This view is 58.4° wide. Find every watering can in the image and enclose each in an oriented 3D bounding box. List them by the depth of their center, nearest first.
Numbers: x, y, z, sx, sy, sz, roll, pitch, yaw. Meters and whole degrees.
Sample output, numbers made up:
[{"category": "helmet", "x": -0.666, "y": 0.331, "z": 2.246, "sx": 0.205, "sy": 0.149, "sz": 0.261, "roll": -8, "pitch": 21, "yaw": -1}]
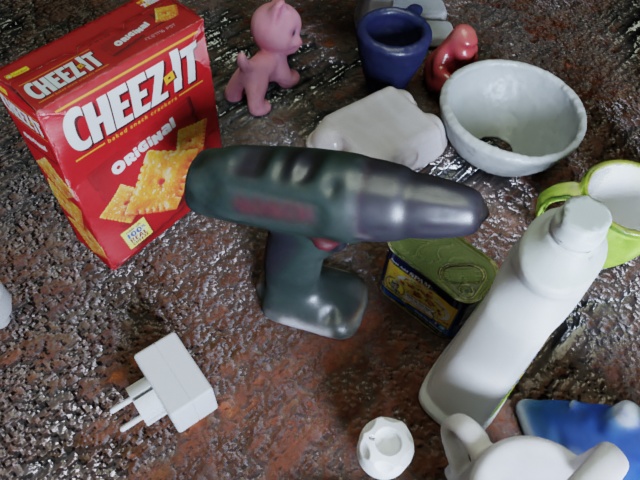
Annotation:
[{"category": "watering can", "x": 0.147, "y": 0.188, "z": 0.375, "sx": 0.172, "sy": 0.194, "sz": 0.101, "roll": 30, "pitch": 59, "yaw": 16}]

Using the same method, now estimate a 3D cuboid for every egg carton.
[{"category": "egg carton", "x": 0.066, "y": -0.109, "z": 0.650, "sx": 0.150, "sy": 0.069, "sz": 0.107, "roll": -31, "pitch": 62, "yaw": -22}]

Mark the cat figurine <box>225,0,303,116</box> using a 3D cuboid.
[{"category": "cat figurine", "x": -0.065, "y": -0.237, "z": 0.701, "sx": 0.067, "sy": 0.118, "sz": 0.128, "roll": 27, "pitch": 58, "yaw": 15}]

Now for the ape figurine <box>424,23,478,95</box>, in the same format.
[{"category": "ape figurine", "x": 0.172, "y": -0.229, "z": 0.726, "sx": 0.078, "sy": 0.092, "sz": 0.076, "roll": -26, "pitch": 61, "yaw": -20}]

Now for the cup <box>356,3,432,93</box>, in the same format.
[{"category": "cup", "x": 0.093, "y": -0.236, "z": 0.724, "sx": 0.091, "sy": 0.095, "sz": 0.118, "roll": 26, "pitch": 58, "yaw": 14}]

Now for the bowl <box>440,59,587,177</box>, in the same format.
[{"category": "bowl", "x": 0.216, "y": -0.131, "z": 0.672, "sx": 0.167, "sy": 0.075, "sz": 0.167, "roll": 2, "pitch": 55, "yaw": -2}]

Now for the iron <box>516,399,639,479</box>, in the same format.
[{"category": "iron", "x": 0.269, "y": 0.190, "z": 0.414, "sx": 0.119, "sy": 0.141, "sz": 0.257, "roll": -38, "pitch": 66, "yaw": -25}]

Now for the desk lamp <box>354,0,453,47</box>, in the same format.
[{"category": "desk lamp", "x": 0.089, "y": -0.367, "z": 0.742, "sx": 0.203, "sy": 0.213, "sz": 0.118, "roll": -4, "pitch": 56, "yaw": -6}]

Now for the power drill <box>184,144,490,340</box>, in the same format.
[{"category": "power drill", "x": 0.004, "y": 0.002, "z": 0.486, "sx": 0.229, "sy": 0.208, "sz": 0.075, "roll": 14, "pitch": 56, "yaw": 6}]
